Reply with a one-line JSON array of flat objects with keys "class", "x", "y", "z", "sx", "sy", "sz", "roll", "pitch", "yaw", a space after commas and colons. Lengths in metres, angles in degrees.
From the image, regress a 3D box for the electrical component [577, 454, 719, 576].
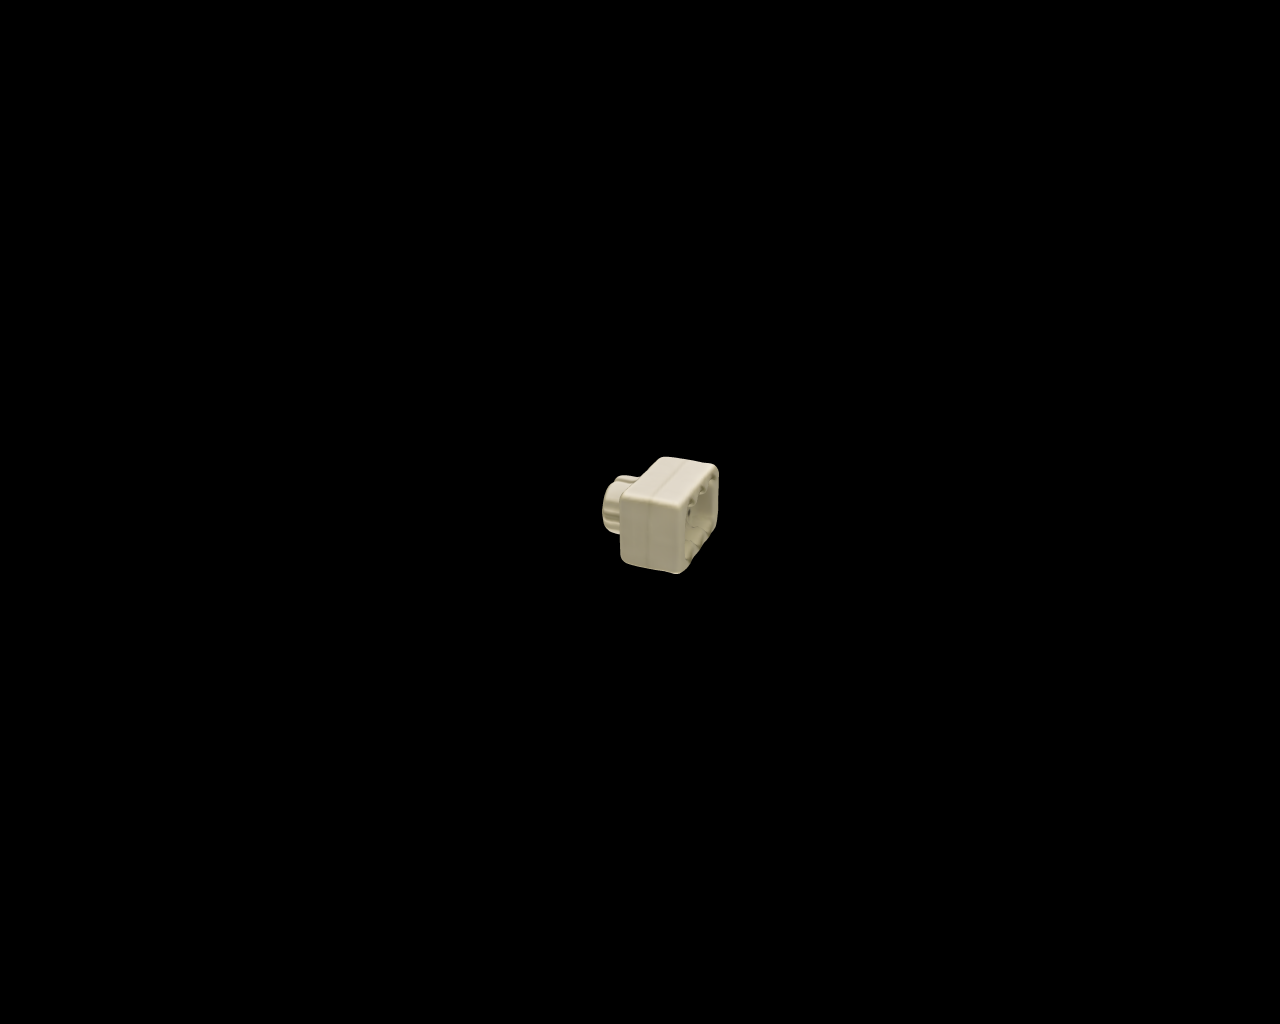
[{"class": "electrical component", "x": 0.001, "y": -0.003, "z": 0.650, "sx": 0.077, "sy": 0.047, "sz": 0.066, "roll": 11, "pitch": 29, "yaw": 21}]
